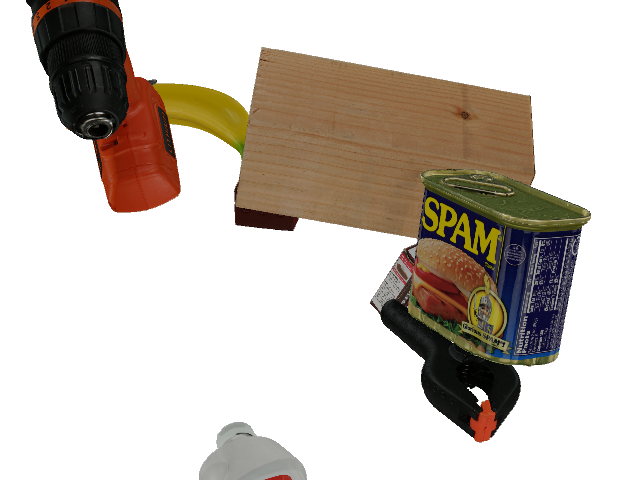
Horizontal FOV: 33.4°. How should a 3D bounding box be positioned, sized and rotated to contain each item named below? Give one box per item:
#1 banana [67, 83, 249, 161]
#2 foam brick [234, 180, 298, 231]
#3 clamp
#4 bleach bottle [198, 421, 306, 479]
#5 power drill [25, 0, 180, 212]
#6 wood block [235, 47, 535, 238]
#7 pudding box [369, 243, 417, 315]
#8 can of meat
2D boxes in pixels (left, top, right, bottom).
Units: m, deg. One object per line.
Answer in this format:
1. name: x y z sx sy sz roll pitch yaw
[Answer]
1. banana: -0.138 -0.114 0.965 0.198 0.037 0.069 12 48 21
2. foam brick: -0.066 -0.049 1.348 0.078 0.053 0.051 6 28 9
3. clamp: 0.127 0.098 0.880 0.120 0.039 0.171 -8 35 -10
4. bleach bottle: -0.042 0.215 0.718 0.102 0.068 0.251 -11 32 -11
5. power drill: -0.137 -0.099 0.686 0.057 0.184 0.187 -13 -32 -3
6. wood block: 0.047 -0.068 0.802 0.206 0.090 0.090 10 -41 -3
7. pudding box: 0.114 0.030 1.061 0.113 0.039 0.090 -24 -26 -38
8. can of meat: 0.094 0.013 0.593 0.057 0.084 0.102 -4 20 -30
